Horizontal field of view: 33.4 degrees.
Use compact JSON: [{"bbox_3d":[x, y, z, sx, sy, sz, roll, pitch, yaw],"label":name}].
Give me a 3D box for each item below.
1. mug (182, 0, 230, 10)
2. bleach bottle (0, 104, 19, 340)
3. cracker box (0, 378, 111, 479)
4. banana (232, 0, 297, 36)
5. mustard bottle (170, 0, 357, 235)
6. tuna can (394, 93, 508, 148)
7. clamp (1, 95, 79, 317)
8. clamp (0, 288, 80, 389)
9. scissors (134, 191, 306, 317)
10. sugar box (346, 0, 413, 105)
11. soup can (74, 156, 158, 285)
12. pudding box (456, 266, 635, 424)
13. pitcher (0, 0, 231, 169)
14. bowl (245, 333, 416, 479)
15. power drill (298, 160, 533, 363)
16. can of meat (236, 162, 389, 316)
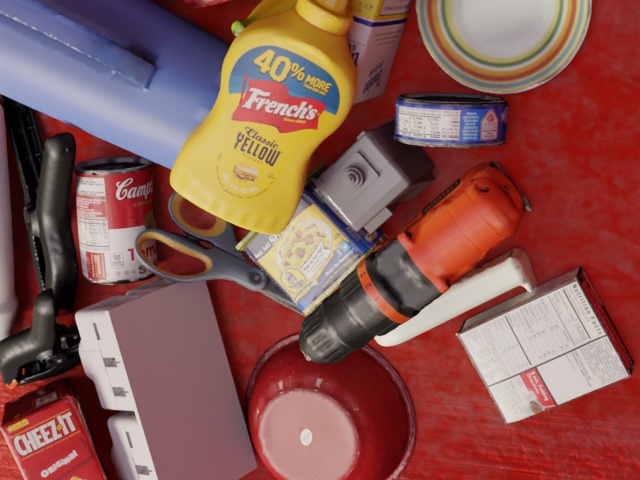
[{"bbox_3d":[-0.067,-0.233,0.842,0.117,0.093,0.081,-18,105,-13],"label":"mug"},{"bbox_3d":[-0.327,-0.007,0.998,0.103,0.067,0.251,21,118,45],"label":"bleach bottle"},{"bbox_3d":[-0.213,0.239,0.967,0.072,0.164,0.214,-24,95,-15],"label":"cracker box"},{"bbox_3d":[0.001,-0.219,0.813,0.037,0.069,0.198,33,82,3],"label":"banana"},{"bbox_3d":[-0.028,-0.102,0.764,0.096,0.058,0.192,26,114,-8],"label":"mustard bottle"},{"bbox_3d":[0.099,-0.092,0.808,0.086,0.086,0.034,6,103,19],"label":"tuna can"},{"bbox_3d":[-0.239,-0.023,0.943,0.165,0.036,0.210,29,127,58],"label":"clamp"},{"bbox_3d":[-0.248,0.091,0.976,0.172,0.120,0.039,-30,53,26],"label":"clamp"},{"bbox_3d":[-0.059,0.014,0.925,0.201,0.016,0.096,14,70,-7],"label":"scissors"},{"bbox_3d":[0.043,-0.193,0.800,0.048,0.093,0.176,24,110,14],"label":"sugar box"},{"bbox_3d":[-0.179,-0.018,0.940,0.069,0.068,0.102,3,105,20],"label":"soup can"},{"bbox_3d":[0.179,0.085,0.848,0.114,0.039,0.090,-28,92,22],"label":"pudding box"},{"bbox_3d":[-0.165,-0.142,0.857,0.243,0.149,0.145,27,134,5],"label":"pitcher"},{"bbox_3d":[-0.001,0.163,0.926,0.162,0.055,0.162,5,104,20],"label":"bowl"},{"bbox_3d":[0.078,0.012,0.787,0.185,0.187,0.057,-38,90,23],"label":"power drill"},{"bbox_3d":[-0.006,0.001,0.882,0.084,0.057,0.102,46,123,2],"label":"can of meat"}]
